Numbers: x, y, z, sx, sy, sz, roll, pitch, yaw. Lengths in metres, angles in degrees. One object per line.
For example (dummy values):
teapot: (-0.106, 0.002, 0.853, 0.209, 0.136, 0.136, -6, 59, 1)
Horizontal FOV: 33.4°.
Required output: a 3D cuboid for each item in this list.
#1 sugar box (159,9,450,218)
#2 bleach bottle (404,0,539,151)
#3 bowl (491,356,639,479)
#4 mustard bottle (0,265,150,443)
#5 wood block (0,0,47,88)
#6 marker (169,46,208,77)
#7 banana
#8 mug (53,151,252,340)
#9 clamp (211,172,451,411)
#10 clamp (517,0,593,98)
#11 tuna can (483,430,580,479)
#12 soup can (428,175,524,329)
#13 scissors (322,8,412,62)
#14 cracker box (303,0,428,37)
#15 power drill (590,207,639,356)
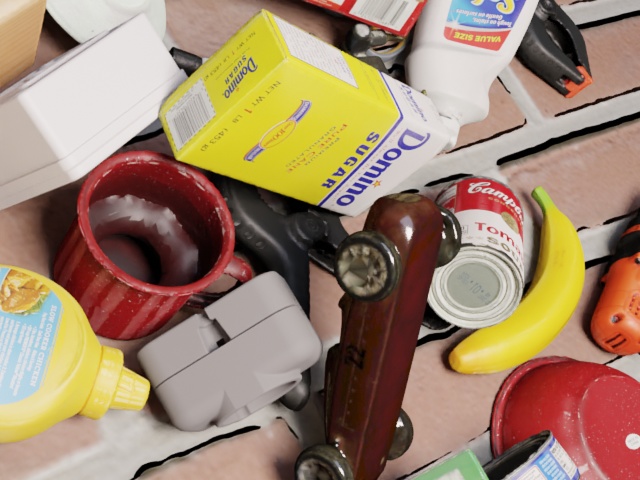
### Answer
sugar box: (-0.003, -0.069, 0.652, 0.175, 0.093, 0.048, 18, 42, -49)
bleach bottle: (0.133, -0.186, 0.877, 0.102, 0.068, 0.250, 23, 69, -16)
bowl: (0.201, 0.147, 0.744, 0.162, 0.055, 0.162, 14, 56, -22)
mustard bottle: (-0.183, 0.056, 0.570, 0.191, 0.058, 0.096, 21, 51, -18)
wood block: (-0.256, -0.090, 0.567, 0.090, 0.091, 0.205, 47, 62, 1)
marker: (-0.058, -0.116, 0.775, 0.121, 0.020, 0.020, 14, 56, -23)
banana: (0.157, 0.042, 0.797, 0.069, 0.037, 0.197, 28, 49, 6)
mug: (-0.098, 0.012, 0.632, 0.117, 0.082, 0.093, 20, 53, -19)
clamp: (-0.005, 0.001, 0.723, 0.164, 0.036, 0.210, -13, 68, -42)
clamp: (0.183, -0.206, 0.959, 0.120, 0.039, 0.171, -13, 70, -34)
tuna can: (0.120, 0.158, 0.669, 0.086, 0.086, 0.034, -31, 81, -39)
soup can: (0.108, 0.007, 0.746, 0.068, 0.069, 0.102, 33, 30, -9)
scissors: (0.060, -0.225, 0.913, 0.096, 0.016, 0.201, 33, 50, -9)
cracker box: (-0.005, -0.269, 0.838, 0.164, 0.072, 0.214, 14, 42, -23)
power drill: (0.315, 0.060, 0.865, 0.187, 0.057, 0.184, 37, 53, -2)
